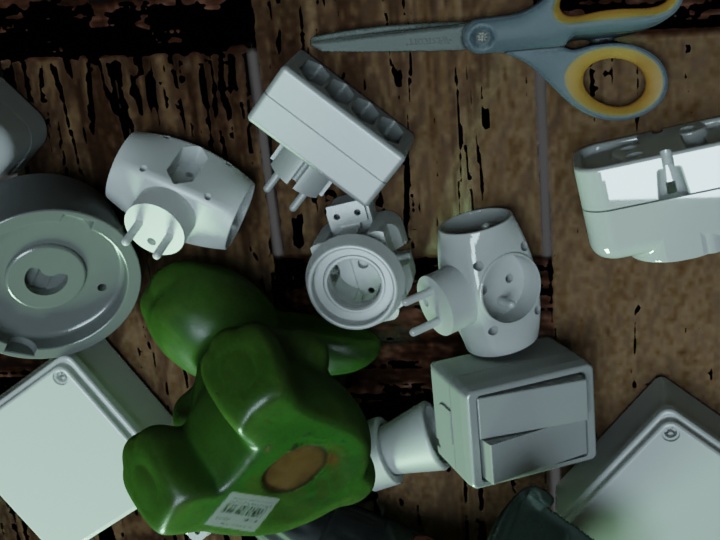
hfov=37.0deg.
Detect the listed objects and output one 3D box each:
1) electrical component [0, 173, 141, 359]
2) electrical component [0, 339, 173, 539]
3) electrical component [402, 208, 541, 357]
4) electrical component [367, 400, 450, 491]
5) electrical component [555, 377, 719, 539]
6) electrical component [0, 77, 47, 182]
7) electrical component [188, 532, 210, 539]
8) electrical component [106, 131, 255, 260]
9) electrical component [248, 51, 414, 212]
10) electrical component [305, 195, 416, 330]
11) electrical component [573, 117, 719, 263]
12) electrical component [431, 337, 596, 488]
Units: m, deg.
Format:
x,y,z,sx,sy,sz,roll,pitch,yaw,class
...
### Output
x,y,z,sx,sy,sz,roll,pitch,yaw,class
-0.191,-0.007,0.645,0.108,0.060,0.108,-12,130,-15,electrical component
-0.186,0.113,0.706,0.109,0.056,0.108,-34,102,20,electrical component
0.060,0.013,0.619,0.079,0.044,0.077,-23,110,-22,electrical component
0.023,0.111,0.675,0.055,0.045,0.045,-21,106,17,electrical component
0.191,0.140,0.650,0.109,0.056,0.108,35,113,-4,electrical component
-0.242,-0.092,0.634,0.095,0.059,0.054,44,112,-8,electrical component
-0.103,0.150,0.698,0.040,0.078,0.040,-1,106,-5,electrical component
-0.111,-0.036,0.624,0.077,0.079,0.043,24,134,0,electrical component
-0.026,-0.067,0.613,0.083,0.047,0.075,37,114,-6,electrical component
0.000,0.000,0.629,0.058,0.057,0.078,-12,108,14,electrical component
0.169,-0.042,0.585,0.095,0.053,0.059,-11,109,14,electrical component
0.097,0.081,0.627,0.096,0.061,0.061,-11,107,-16,electrical component
